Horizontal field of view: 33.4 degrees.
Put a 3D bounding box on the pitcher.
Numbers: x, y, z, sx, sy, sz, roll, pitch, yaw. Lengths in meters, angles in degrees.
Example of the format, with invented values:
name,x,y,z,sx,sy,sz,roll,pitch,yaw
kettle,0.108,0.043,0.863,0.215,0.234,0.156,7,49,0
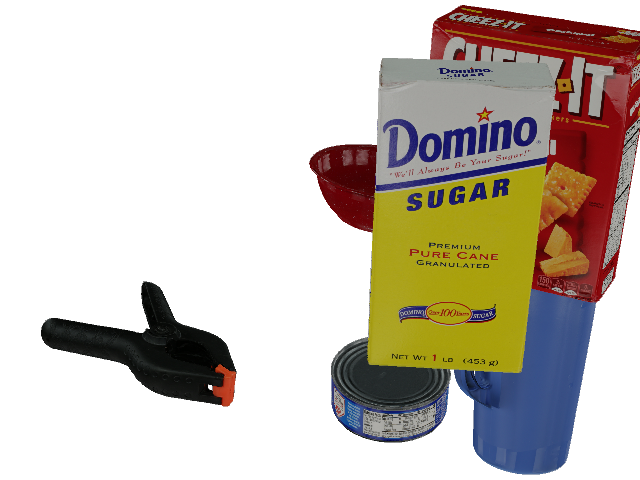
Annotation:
name,x,y,z,sx,sy,sz,roll,pitch,yaw
pitcher,0.223,0.132,1.181,0.149,0.243,0.145,6,17,11

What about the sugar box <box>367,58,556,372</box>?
name,x,y,z,sx,sy,sz,roll,pitch,yaw
sugar box,0.075,-0.011,0.600,0.093,0.176,0.048,2,29,4

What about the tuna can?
name,x,y,z,sx,sy,sz,roll,pitch,yaw
tuna can,0.050,0.106,0.770,0.086,0.034,0.086,0,30,0

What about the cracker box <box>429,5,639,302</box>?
name,x,y,z,sx,sy,sz,roll,pitch,yaw
cracker box,0.168,-0.069,0.869,0.164,0.214,0.072,14,29,24

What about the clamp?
name,x,y,z,sx,sy,sz,roll,pitch,yaw
clamp,-0.128,0.082,0.872,0.172,0.039,0.120,22,36,25

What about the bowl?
name,x,y,z,sx,sy,sz,roll,pitch,yaw
bowl,0.066,-0.049,1.114,0.162,0.055,0.162,6,23,-3
